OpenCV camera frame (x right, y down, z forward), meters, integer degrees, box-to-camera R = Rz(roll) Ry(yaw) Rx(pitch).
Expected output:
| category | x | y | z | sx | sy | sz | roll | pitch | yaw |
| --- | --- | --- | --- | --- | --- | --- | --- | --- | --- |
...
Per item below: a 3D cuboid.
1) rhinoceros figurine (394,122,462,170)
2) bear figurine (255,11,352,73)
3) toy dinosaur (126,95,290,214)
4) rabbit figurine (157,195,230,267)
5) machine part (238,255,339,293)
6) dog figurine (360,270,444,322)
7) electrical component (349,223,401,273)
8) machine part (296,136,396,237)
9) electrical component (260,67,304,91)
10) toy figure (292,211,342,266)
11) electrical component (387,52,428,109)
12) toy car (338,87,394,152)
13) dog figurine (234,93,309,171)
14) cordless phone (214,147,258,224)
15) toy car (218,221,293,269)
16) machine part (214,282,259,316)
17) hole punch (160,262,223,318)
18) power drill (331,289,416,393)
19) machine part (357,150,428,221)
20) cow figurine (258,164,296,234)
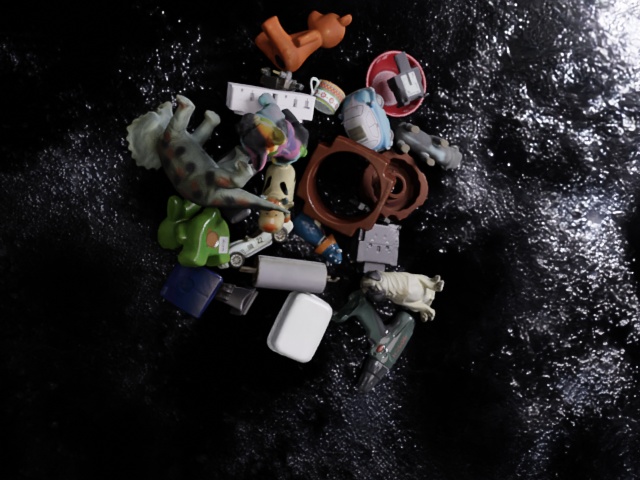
| category | x | y | z | sx | sy | sz | roll | pitch | yaw |
| --- | --- | --- | --- | --- | --- | --- | --- | --- | --- |
| rhinoceros figurine | 0.273 | -0.231 | 1.357 | 0.190 | 0.073 | 0.112 | 22 | 12 | -14 |
| bear figurine | -0.034 | -0.482 | 1.248 | 0.196 | 0.132 | 0.120 | -42 | 9 | -12 |
| toy dinosaur | -0.254 | -0.151 | 1.115 | 0.192 | 0.405 | 0.131 | -43 | -13 | 21 |
| rabbit figurine | -0.295 | -0.020 | 1.171 | 0.170 | 0.159 | 0.121 | 6 | 11 | 32 |
| machine part | -0.073 | 0.083 | 1.285 | 0.243 | 0.079 | 0.079 | 7 | -2 | -18 |
| dog figurine | 0.194 | 0.119 | 1.343 | 0.191 | 0.121 | 0.172 | 17 | -11 | 4 |
| electrical component | 0.138 | 0.020 | 1.354 | 0.115 | 0.134 | 0.058 | 6 | 0 | -15 |
| machine part | 0.062 | -0.128 | 1.262 | 0.201 | 0.201 | 0.087 | 27 | 17 | 5 |
| electrical component | -0.095 | -0.373 | 1.248 | 0.078 | 0.045 | 0.102 | -7 | 24 | -36 |
| toy figure | -0.002 | -0.004 | 1.301 | 0.058 | 0.154 | 0.064 | -49 | 5 | -34 |
| electrical component | 0.203 | -0.387 | 1.299 | 0.075 | 0.119 | 0.048 | -29 | 10 | -13 |
| toy car | 0.103 | -0.275 | 1.291 | 0.109 | 0.161 | 0.103 | -12 | 20 | 37 |
| dog figurine | -0.094 | -0.201 | 1.105 | 0.191 | 0.108 | 0.219 | 38 | 19 | -28 |
| cordless phone | -0.177 | -0.115 | 1.186 | 0.146 | 0.088 | 0.184 | -35 | 42 | -10 |
| toy car | -0.155 | 0.007 | 1.258 | 0.202 | 0.056 | 0.073 | -30 | 14 | -13 |
| machine part | -0.191 | 0.133 | 1.235 | 0.039 | 0.084 | 0.138 | 36 | -5 | 27 |
| hole punch | -0.290 | 0.106 | 1.218 | 0.116 | 0.142 | 0.092 | 32 | -3 | -12 |
| power drill | 0.121 | 0.242 | 1.348 | 0.232 | 0.207 | 0.086 | -46 | 10 | -11 |
| machine part | 0.180 | -0.135 | 1.351 | 0.179 | 0.179 | 0.056 | 0 | -5 | -19 |
| cow figurine | -0.095 | -0.097 | 1.200 | 0.086 | 0.195 | 0.127 | 7 | -36 | 1 |
